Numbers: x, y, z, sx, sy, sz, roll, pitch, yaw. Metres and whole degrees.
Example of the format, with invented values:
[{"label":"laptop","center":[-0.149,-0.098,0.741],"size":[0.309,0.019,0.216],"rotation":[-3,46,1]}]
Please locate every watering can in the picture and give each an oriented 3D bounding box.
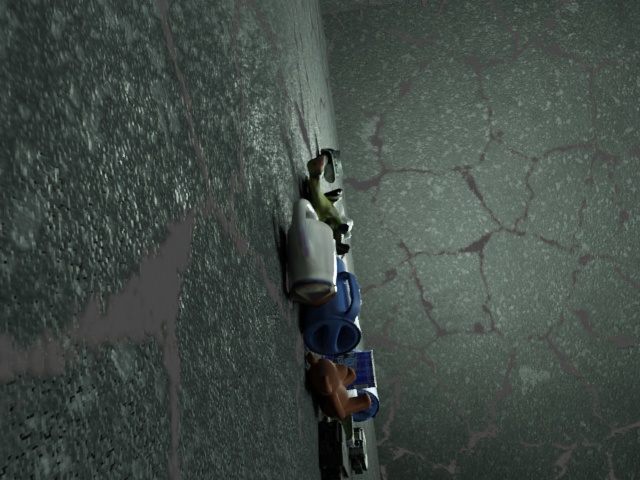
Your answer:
[{"label":"watering can","center":[-0.011,0.042,1.157],"size":[0.342,0.104,0.228],"rotation":[61,23,-69]}]

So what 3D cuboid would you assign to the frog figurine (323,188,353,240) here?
[{"label":"frog figurine","center":[0.043,-0.076,1.702],"size":[0.139,0.123,0.157],"rotation":[-131,-151,-70]}]

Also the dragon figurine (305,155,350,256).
[{"label":"dragon figurine","center":[0.005,-0.077,1.526],"size":[0.400,0.122,0.248],"rotation":[88,-9,-50]}]
